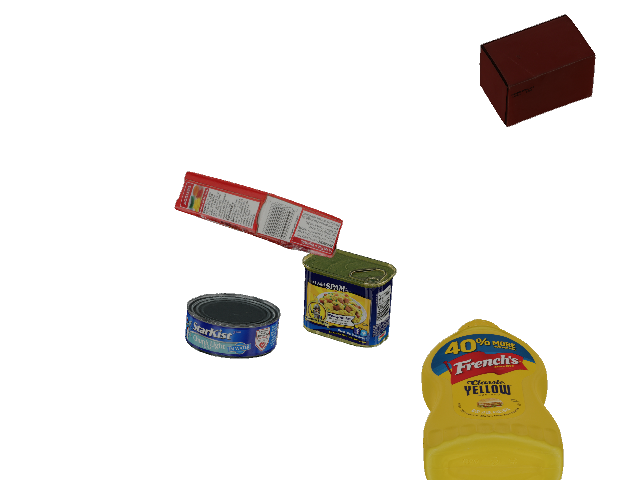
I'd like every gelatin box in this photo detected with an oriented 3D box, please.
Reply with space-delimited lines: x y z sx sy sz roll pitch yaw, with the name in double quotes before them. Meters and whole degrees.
"gelatin box" -0.039 -0.016 0.706 0.073 0.030 0.089 17 0 36

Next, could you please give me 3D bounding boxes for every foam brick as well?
"foam brick" 0.175 -0.138 0.864 0.078 0.051 0.053 -20 -34 -5

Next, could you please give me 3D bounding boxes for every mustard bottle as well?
"mustard bottle" 0.126 0.115 0.813 0.096 0.058 0.191 -3 25 6

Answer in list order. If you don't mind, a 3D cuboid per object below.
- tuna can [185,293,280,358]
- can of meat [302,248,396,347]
"tuna can" -0.081 0.077 0.975 0.086 0.034 0.086 6 15 -2
"can of meat" 0.030 0.064 1.179 0.102 0.084 0.057 15 28 26
